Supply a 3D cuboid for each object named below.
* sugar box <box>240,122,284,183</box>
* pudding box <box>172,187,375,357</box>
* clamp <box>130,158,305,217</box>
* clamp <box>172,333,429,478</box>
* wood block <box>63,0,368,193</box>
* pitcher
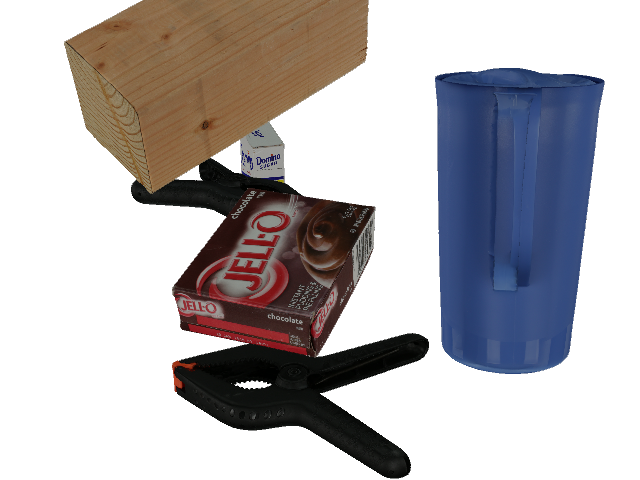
[{"bbox_3d":[-0.072,-0.050,1.328,0.048,0.176,0.093,-9,25,-12],"label":"sugar box"},{"bbox_3d":[-0.025,0.016,0.653,0.090,0.039,0.113,10,37,19],"label":"pudding box"},{"bbox_3d":[-0.096,-0.044,1.035,0.172,0.039,0.120,17,30,38],"label":"clamp"},{"bbox_3d":[-0.013,0.115,0.862,0.210,0.036,0.164,8,30,15],"label":"clamp"},{"bbox_3d":[-0.070,-0.138,0.786,0.205,0.090,0.091,-34,-30,-23],"label":"wood block"},{"bbox_3d":[0.155,-0.017,0.870,0.149,0.243,0.145,-9,17,-33],"label":"pitcher"}]
